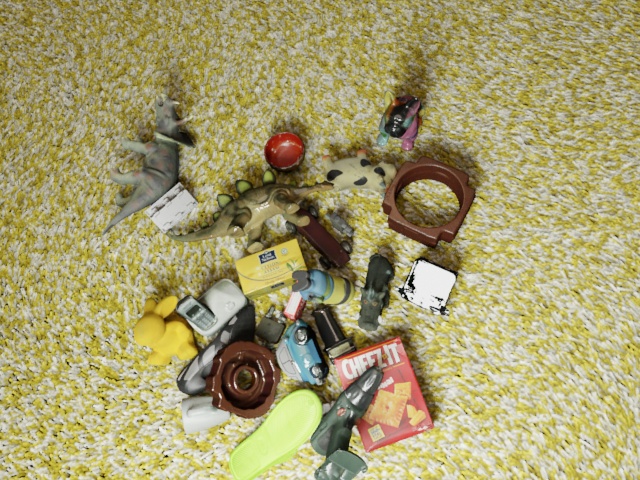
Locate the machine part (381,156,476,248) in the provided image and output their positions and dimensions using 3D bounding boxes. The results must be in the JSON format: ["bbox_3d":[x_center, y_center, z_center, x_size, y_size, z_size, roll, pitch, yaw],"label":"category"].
[{"bbox_3d":[0.274,-0.095,1.363,0.201,0.087,0.201,26,77,15],"label":"machine part"}]

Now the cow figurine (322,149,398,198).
[{"bbox_3d":[0.108,-0.168,1.411,0.195,0.085,0.127,-7,63,2],"label":"cow figurine"}]

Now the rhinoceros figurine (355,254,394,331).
[{"bbox_3d":[0.134,0.128,1.286,0.073,0.112,0.190,12,64,8],"label":"rhinoceros figurine"}]

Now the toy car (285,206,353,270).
[{"bbox_3d":[-0.003,-0.004,1.380,0.089,0.053,0.202,-35,68,-24],"label":"toy car"}]

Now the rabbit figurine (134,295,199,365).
[{"bbox_3d":[-0.374,0.212,1.279,0.122,0.173,0.162,-6,73,17],"label":"rabbit figurine"}]

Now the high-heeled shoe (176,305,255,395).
[{"bbox_3d":[-0.254,0.267,1.320,0.145,0.086,0.249,-4,47,37],"label":"high-heeled shoe"}]

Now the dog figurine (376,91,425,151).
[{"bbox_3d":[0.214,-0.332,1.387,0.109,0.219,0.191,20,74,10],"label":"dog figurine"}]

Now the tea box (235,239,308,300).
[{"bbox_3d":[-0.118,0.075,1.358,0.170,0.068,0.098,-22,69,0],"label":"tea box"}]

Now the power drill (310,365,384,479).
[{"bbox_3d":[0.054,0.383,1.087,0.086,0.207,0.232,32,112,-13],"label":"power drill"}]

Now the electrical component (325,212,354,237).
[{"bbox_3d":[0.047,-0.044,1.383,0.094,0.063,0.021,40,80,19],"label":"electrical component"}]

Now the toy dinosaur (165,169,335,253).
[{"bbox_3d":[-0.186,-0.066,1.377,0.472,0.104,0.199,-21,43,4],"label":"toy dinosaur"}]

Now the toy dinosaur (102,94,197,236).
[{"bbox_3d":[-0.456,-0.188,1.476,0.192,0.131,0.404,7,77,10],"label":"toy dinosaur"}]

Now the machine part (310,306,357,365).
[{"bbox_3d":[0.029,0.224,1.297,0.084,0.039,0.139,-31,82,5],"label":"machine part"}]

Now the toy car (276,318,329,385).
[{"bbox_3d":[-0.048,0.271,1.263,0.103,0.109,0.161,-23,77,6],"label":"toy car"}]

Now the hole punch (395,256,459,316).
[{"bbox_3d":[0.266,0.106,1.300,0.142,0.092,0.115,25,104,12],"label":"hole punch"}]

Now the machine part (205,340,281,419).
[{"bbox_3d":[-0.176,0.319,1.236,0.179,0.056,0.179,8,75,-33],"label":"machine part"}]

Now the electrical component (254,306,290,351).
[{"bbox_3d":[-0.117,0.220,1.316,0.078,0.045,0.102,29,76,14],"label":"electrical component"}]

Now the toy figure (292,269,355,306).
[{"bbox_3d":[0.011,0.114,1.275,0.089,0.180,0.082,12,82,38],"label":"toy figure"}]

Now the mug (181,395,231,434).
[{"bbox_3d":[-0.263,0.394,1.243,0.107,0.109,0.081,-9,64,-11],"label":"mug"}]

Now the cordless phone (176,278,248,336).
[{"bbox_3d":[-0.267,0.145,1.289,0.146,0.184,0.089,-40,66,-8],"label":"cordless phone"}]
